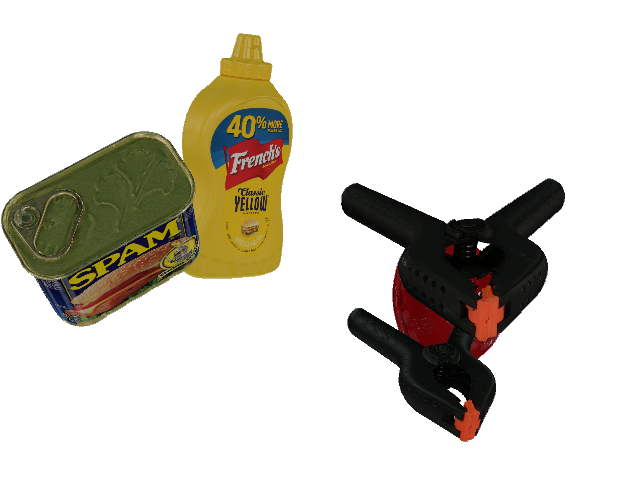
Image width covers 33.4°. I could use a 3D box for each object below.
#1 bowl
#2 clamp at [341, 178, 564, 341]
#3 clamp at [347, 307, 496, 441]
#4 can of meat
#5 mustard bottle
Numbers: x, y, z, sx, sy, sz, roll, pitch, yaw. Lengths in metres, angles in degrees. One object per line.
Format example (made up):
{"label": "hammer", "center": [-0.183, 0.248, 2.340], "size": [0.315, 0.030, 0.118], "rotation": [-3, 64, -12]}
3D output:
{"label": "bowl", "center": [0.154, 0.065, 1.163], "size": [0.161, 0.162, 0.055], "rotation": [0, -7, -42]}
{"label": "clamp", "center": [0.088, 0.003, 0.717], "size": [0.164, 0.036, 0.210], "rotation": [0, 25, 8]}
{"label": "clamp", "center": [0.107, 0.102, 0.899], "size": [0.120, 0.039, 0.172], "rotation": [-12, 35, -17]}
{"label": "can of meat", "center": [-0.119, -0.003, 0.606], "size": [0.102, 0.057, 0.084], "rotation": [-30, -20, -14]}
{"label": "mustard bottle", "center": [-0.067, -0.068, 0.854], "size": [0.096, 0.192, 0.058], "rotation": [-3, 15, -41]}
